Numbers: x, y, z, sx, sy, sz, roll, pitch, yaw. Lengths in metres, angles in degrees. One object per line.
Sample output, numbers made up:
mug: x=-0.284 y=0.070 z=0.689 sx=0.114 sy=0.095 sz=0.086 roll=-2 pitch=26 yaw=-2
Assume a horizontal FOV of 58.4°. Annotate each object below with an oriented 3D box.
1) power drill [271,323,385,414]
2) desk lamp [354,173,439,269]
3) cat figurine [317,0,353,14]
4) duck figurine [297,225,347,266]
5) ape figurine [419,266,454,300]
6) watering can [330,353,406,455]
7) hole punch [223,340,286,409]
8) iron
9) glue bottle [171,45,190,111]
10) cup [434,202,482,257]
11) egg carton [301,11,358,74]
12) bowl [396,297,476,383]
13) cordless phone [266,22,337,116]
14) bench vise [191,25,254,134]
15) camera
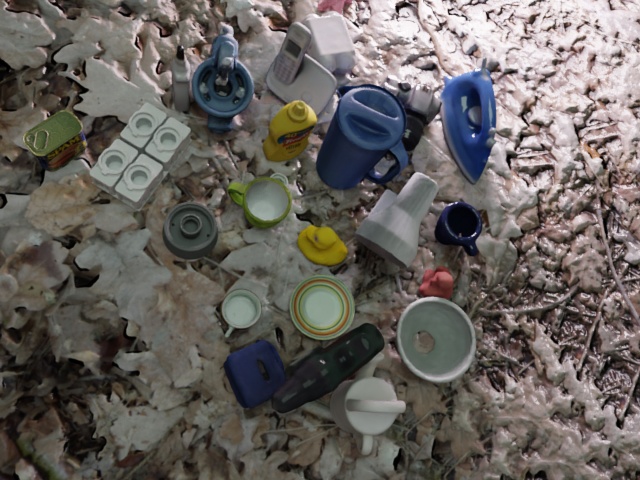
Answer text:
power drill: x=0.001 y=0.232 z=1.009 sx=0.230 sy=0.208 sz=0.075 roll=-32 pitch=83 yaw=-20
desk lamp: x=0.147 y=-0.035 z=1.119 sx=0.118 sy=0.213 sz=0.203 roll=34 pitch=69 yaw=-2
cat figurine: x=0.056 y=-0.590 z=1.311 sx=0.067 sy=0.117 sz=0.128 roll=29 pitch=70 yaw=-3
duck figurine: x=0.010 y=0.004 z=1.143 sx=0.104 sy=0.086 sz=0.077 roll=28 pitch=70 yaw=-4
ape figurine: x=0.244 y=0.089 z=1.171 sx=0.078 sy=0.092 sz=0.076 roll=-26 pitch=81 yaw=-19
watering can: x=0.085 y=0.287 z=1.020 sx=0.101 sy=0.194 sz=0.173 roll=-14 pitch=78 yaw=-17
hole punch: x=-0.114 y=0.240 z=1.041 sx=0.101 sy=0.091 sz=0.108 roll=-24 pitch=81 yaw=-19
iron: x=0.354 y=-0.269 z=1.276 sx=0.119 sy=0.141 sz=0.258 roll=-2 pitch=75 yaw=-14
glue bottle: x=-0.273 y=-0.327 z=1.126 sx=0.037 sy=0.173 sz=0.078 roll=-6 pitch=75 yaw=-14
cup: x=0.288 y=-0.013 z=1.210 sx=0.092 sy=0.095 sz=0.118 roll=-20 pitch=79 yaw=-18
egg carton: x=0.017 y=-0.440 z=1.284 sx=0.107 sy=0.069 sz=0.150 roll=-15 pitch=78 yaw=-17
bowl: x=0.220 y=0.202 z=1.141 sx=0.168 sy=0.074 sz=0.167 roll=4 pitch=73 yaw=-12
cordless phone: x=-0.029 y=-0.354 z=1.186 sx=0.147 sy=0.185 sz=0.094 roll=33 pitch=69 yaw=-2
bench vise: x=-0.199 y=-0.342 z=1.123 sx=0.122 sy=0.219 sz=0.207 roll=-14 pitch=78 yaw=-17
camera: x=0.187 y=-0.277 z=1.260 sx=0.143 sy=0.100 sz=0.137 roll=21 pitch=70 yaw=-6
